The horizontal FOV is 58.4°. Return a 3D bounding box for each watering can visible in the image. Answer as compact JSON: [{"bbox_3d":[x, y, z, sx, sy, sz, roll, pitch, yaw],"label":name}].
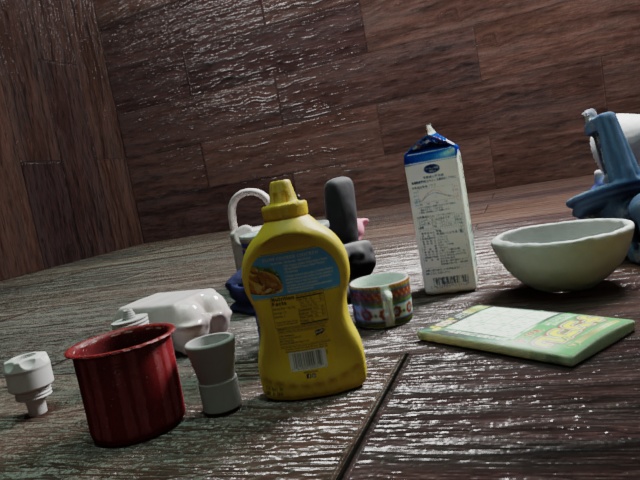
[{"bbox_3d":[-0.121,-0.003,1.100,0.101,0.194,0.172,-12,6,-14],"label":"watering can"}]

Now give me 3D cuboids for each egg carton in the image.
[{"bbox_3d":[-0.197,0.109,0.762,0.150,0.069,0.107,-7,7,24],"label":"egg carton"}]

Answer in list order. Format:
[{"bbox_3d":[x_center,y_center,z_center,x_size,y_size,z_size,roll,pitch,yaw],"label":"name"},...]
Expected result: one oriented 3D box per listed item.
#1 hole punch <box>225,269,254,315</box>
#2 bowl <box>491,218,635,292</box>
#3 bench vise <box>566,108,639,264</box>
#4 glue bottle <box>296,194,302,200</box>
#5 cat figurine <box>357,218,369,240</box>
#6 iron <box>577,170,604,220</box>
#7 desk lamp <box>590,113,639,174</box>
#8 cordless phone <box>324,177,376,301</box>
[{"bbox_3d":[-0.095,0.064,0.920,0.101,0.091,0.108,-14,7,-36],"label":"hole punch"},{"bbox_3d":[0.303,0.023,0.715,0.167,0.075,0.167,-10,6,1],"label":"bowl"},{"bbox_3d":[0.438,-0.085,0.808,0.122,0.220,0.207,-13,7,-25],"label":"bench vise"},{"bbox_3d":[-0.016,0.026,0.749,0.037,0.173,0.078,-9,6,12],"label":"glue bottle"},{"bbox_3d":[0.042,-0.005,1.209,0.127,0.118,0.067,-9,6,12],"label":"cat figurine"},{"bbox_3d":[0.595,-0.098,1.049,0.257,0.141,0.119,-8,6,19],"label":"iron"},{"bbox_3d":[0.563,-0.118,0.936,0.118,0.213,0.202,-14,7,-31],"label":"desk lamp"},{"bbox_3d":[0.008,0.003,0.865,0.148,0.185,0.093,-15,8,-37],"label":"cordless phone"}]
